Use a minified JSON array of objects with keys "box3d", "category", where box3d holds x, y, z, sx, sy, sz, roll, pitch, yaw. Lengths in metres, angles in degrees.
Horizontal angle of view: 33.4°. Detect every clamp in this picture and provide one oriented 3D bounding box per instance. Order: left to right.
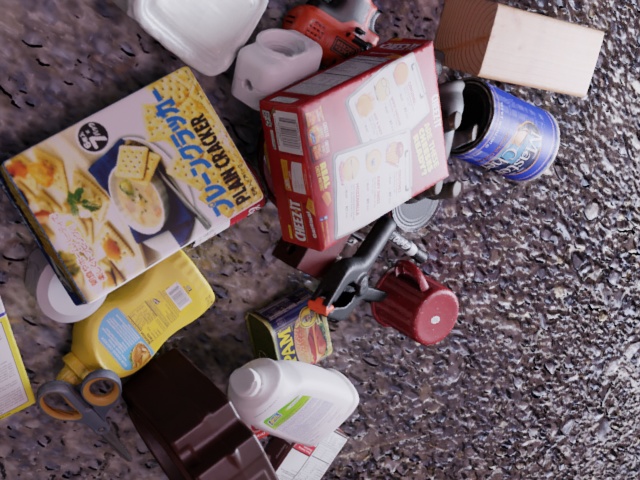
[{"box3d":[0.043,0.057,1.316,0.171,0.039,0.120,-39,134,-40],"category":"clamp"}]

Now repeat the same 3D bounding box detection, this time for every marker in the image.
[{"box3d":[0.103,0.001,1.394,0.121,0.020,0.020,34,87,-42],"category":"marker"}]

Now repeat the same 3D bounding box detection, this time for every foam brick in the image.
[{"box3d":[-0.008,0.002,1.284,0.051,0.053,0.078,29,90,-42],"category":"foam brick"}]

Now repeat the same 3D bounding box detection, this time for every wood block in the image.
[{"box3d":[0.252,-0.245,1.354,0.205,0.091,0.090,3,108,-39],"category":"wood block"}]

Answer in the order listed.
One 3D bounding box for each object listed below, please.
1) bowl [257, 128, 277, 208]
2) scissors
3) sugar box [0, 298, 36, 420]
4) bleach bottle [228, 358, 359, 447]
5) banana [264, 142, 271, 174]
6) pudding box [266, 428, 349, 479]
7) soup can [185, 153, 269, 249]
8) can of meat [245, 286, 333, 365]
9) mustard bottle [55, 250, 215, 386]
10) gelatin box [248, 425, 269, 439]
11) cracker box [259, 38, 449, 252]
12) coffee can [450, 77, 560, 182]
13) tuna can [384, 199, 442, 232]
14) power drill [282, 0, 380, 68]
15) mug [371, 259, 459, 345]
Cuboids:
[{"box3d":[-0.016,-0.109,1.227,0.161,0.055,0.162,-16,119,-32],"category":"bowl"},{"box3d":[-0.230,0.194,1.177,0.096,0.016,0.201,-29,142,12],"category":"scissors"},{"box3d":[-0.355,0.105,1.064,0.093,0.048,0.176,-25,120,-28],"category":"sugar box"},{"box3d":[-0.037,0.177,1.226,0.102,0.068,0.250,-46,155,1],"category":"bleach bottle"},{"box3d":[0.004,-0.058,1.206,0.197,0.037,0.069,17,83,-42],"category":"banana"},{"box3d":[-0.026,0.285,1.407,0.113,0.039,0.090,-54,135,-2],"category":"pudding box"},{"box3d":[-0.117,-0.043,1.169,0.102,0.069,0.068,-32,126,-23],"category":"soup can"},{"box3d":[-0.037,0.118,1.313,0.083,0.058,0.102,-28,124,-28],"category":"can of meat"},{"box3d":[-0.210,0.093,1.163,0.191,0.058,0.096,-43,129,-15],"category":"mustard bottle"},{"box3d":[-0.071,0.209,1.343,0.089,0.030,0.073,-19,120,-31],"category":"gelatin box"},{"box3d":[0.040,-0.107,1.150,0.213,0.072,0.164,-31,123,-37],"category":"cracker box"},{"box3d":[0.226,-0.140,1.372,0.140,0.103,0.103,16,99,-41],"category":"coffee can"},{"box3d":[0.115,-0.056,1.369,0.085,0.034,0.086,-16,119,-32],"category":"tuna can"},{"box3d":[0.066,-0.268,1.210,0.184,0.057,0.187,25,92,-35],"category":"power drill"},{"box3d":[0.126,0.078,1.405,0.093,0.082,0.117,-28,125,-26],"category":"mug"}]
